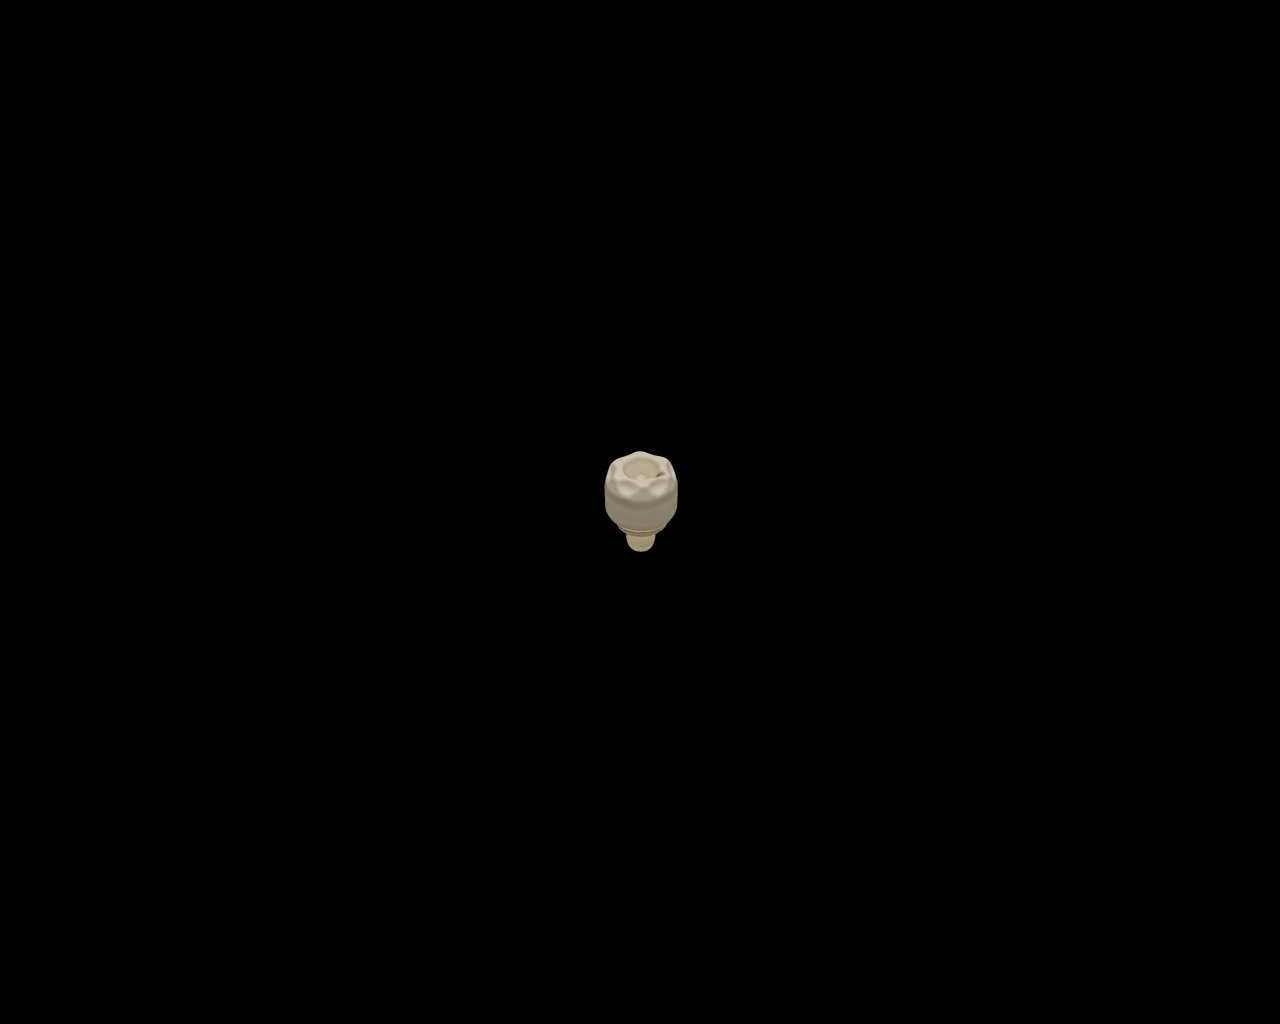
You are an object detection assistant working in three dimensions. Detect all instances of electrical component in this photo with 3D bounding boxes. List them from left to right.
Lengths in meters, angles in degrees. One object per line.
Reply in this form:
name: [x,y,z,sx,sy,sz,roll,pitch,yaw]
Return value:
electrical component: [0.001,-0.003,0.650,0.043,0.062,0.043,0,37,0]
